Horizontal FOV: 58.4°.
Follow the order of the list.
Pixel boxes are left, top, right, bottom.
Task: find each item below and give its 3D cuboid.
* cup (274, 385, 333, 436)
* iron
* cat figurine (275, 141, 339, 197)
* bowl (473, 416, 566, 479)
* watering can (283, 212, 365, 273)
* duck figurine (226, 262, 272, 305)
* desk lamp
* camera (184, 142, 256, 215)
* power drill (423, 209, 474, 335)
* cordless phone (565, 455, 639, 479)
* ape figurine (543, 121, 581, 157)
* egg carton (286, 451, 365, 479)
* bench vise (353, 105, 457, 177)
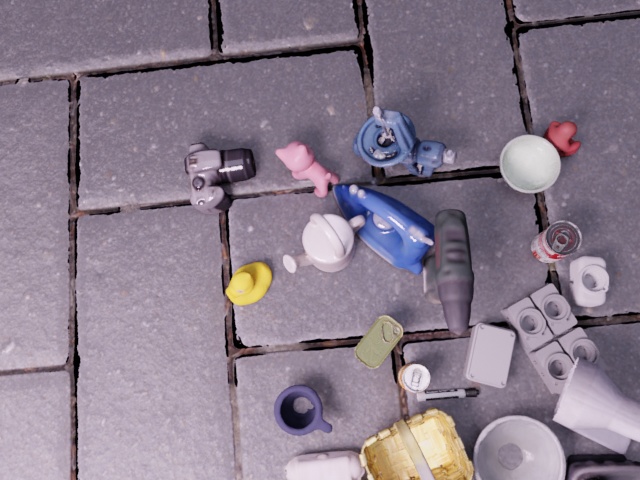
[{"bbox_3d":[-0.026,0.329,1.097,0.117,0.095,0.092,29,82,9],"label":"cup"},{"bbox_3d":[0.124,-0.048,1.140,0.258,0.141,0.119,37,83,10],"label":"iron"},{"bbox_3d":[-0.025,-0.157,1.183,0.127,0.118,0.067,35,83,10],"label":"cat figurine"},{"bbox_3d":[0.362,0.410,1.068,0.167,0.075,0.167,-1,79,3],"label":"bowl"},{"bbox_3d":[0.012,0.006,1.109,0.101,0.194,0.173,34,83,10],"label":"watering can"},{"bbox_3d":[-0.147,0.084,1.159,0.104,0.086,0.077,-40,79,-5],"label":"duck figurine"},{"bbox_3d":[0.500,0.298,1.010,0.203,0.213,0.118,25,81,8],"label":"desk lamp"},{"bbox_3d":[-0.205,-0.139,1.199,0.136,0.101,0.143,-9,78,2],"label":"camera"},{"bbox_3d":[0.243,0.066,1.075,0.075,0.208,0.230,-1,79,4],"label":"power drill"},{"bbox_3d":[0.519,0.434,0.997,0.147,0.185,0.094,-6,78,3],"label":"cordless phone"},{"bbox_3d":[0.498,-0.213,1.175,0.076,0.092,0.078,-22,78,-1],"label":"ape figurine"},{"bbox_3d":[0.013,0.457,1.082,0.150,0.069,0.107,-8,78,2],"label":"egg carton"},{"bbox_3d":[0.168,-0.208,1.129,0.207,0.220,0.121,-2,78,3],"label":"bench vise"}]
